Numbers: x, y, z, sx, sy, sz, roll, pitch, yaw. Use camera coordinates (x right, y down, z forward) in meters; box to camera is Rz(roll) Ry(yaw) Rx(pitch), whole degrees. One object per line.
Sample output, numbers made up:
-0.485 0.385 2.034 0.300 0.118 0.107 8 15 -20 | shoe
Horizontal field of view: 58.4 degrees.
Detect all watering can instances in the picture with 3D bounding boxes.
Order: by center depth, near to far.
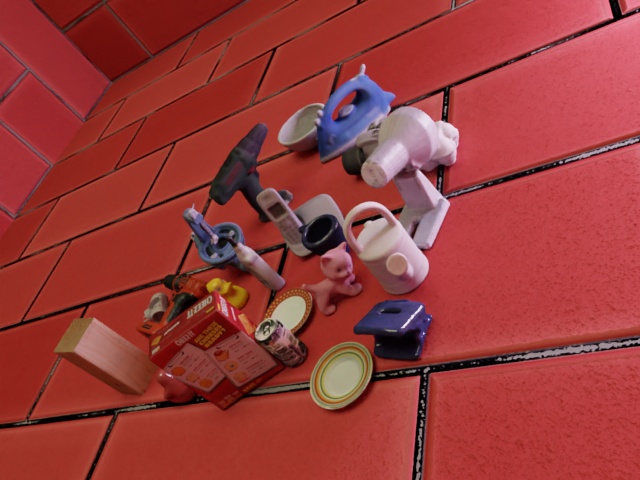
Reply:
0.119 0.009 1.050 0.101 0.195 0.172 -50 36 -13 | watering can

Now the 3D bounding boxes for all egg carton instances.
0.235 -0.202 1.276 0.150 0.070 0.107 -14 43 33 | egg carton

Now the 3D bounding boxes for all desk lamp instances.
0.170 -0.123 1.127 0.117 0.214 0.203 -2 51 42 | desk lamp

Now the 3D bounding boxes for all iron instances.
0.065 -0.336 1.517 0.258 0.142 0.118 -43 35 -2 | iron

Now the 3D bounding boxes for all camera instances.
0.120 -0.221 1.377 0.136 0.101 0.143 -15 43 32 | camera

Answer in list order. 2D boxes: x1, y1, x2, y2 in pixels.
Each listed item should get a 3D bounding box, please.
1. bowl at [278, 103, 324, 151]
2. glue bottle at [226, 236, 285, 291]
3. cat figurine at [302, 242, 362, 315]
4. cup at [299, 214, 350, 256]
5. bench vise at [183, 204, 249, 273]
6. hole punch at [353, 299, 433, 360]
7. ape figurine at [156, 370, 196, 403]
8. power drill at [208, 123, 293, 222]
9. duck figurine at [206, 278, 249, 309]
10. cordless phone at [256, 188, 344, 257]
-0.034 -0.309 1.641 0.167 0.075 0.167 -25 38 22 | bowl
-0.151 0.048 1.282 0.037 0.174 0.077 -52 36 -15 | glue bottle
0.022 0.070 1.143 0.128 0.118 0.067 -39 35 4 | cat figurine
0.011 0.004 1.243 0.117 0.095 0.092 9 59 48 | cup
-0.281 0.001 1.415 0.206 0.220 0.121 -7 47 39 | bench vise
0.125 0.143 0.991 0.108 0.091 0.101 -5 49 40 | hole punch
-0.312 0.306 1.228 0.078 0.092 0.075 -48 36 -10 | ape figurine
-0.169 -0.158 1.488 0.230 0.209 0.075 -47 36 -9 | power drill
-0.232 0.126 1.351 0.104 0.086 0.077 -14 43 33 | duck figurine
-0.043 -0.063 1.288 0.147 0.186 0.094 -35 36 9 | cordless phone
